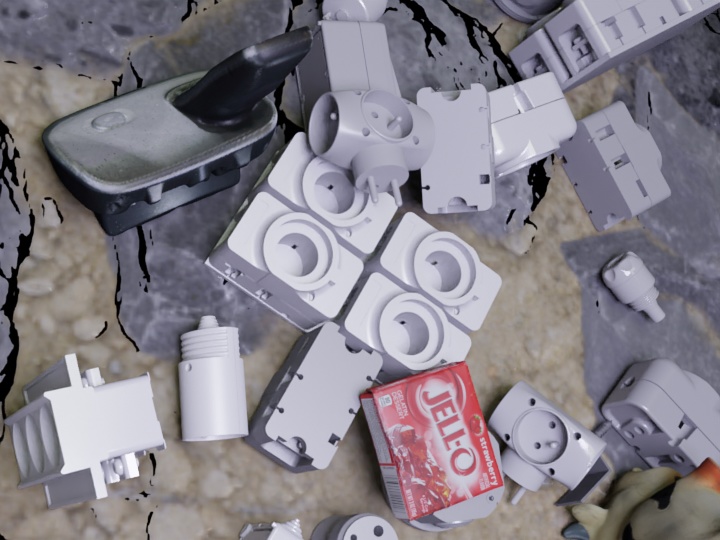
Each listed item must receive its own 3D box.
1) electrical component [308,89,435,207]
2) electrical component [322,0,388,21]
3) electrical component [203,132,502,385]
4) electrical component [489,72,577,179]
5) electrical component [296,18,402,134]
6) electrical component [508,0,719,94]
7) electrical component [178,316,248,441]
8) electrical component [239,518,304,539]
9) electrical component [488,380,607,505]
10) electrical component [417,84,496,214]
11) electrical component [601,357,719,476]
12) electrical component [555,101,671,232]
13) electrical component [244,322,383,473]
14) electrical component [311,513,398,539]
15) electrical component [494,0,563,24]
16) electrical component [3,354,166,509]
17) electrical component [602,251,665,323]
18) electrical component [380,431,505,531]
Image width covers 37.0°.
[{"bbox_3d":[0.012,-0.079,0.732,0.077,0.044,0.079,5,61,-31],"label":"electrical component"},{"bbox_3d":[0.002,-0.211,0.836,0.040,0.040,0.078,45,47,-8],"label":"electrical component"},{"bbox_3d":[0.000,0.000,0.768,0.186,0.060,0.105,35,65,-12],"label":"electrical component"},{"bbox_3d":[0.121,-0.112,0.855,0.095,0.054,0.059,-22,87,-27],"label":"electrical component"},{"bbox_3d":[-0.009,-0.142,0.799,0.061,0.062,0.096,-4,79,-24],"label":"electrical component"},{"bbox_3d":[0.225,-0.214,0.899,0.186,0.105,0.060,-29,90,-27],"label":"electrical component"},{"bbox_3d":[-0.099,0.071,0.715,0.043,0.043,0.081,0,77,-24],"label":"electrical component"},{"bbox_3d":[-0.057,0.206,0.688,0.061,0.062,0.096,38,65,-11],"label":"electrical component"},{"bbox_3d":[0.127,0.136,0.793,0.077,0.044,0.079,37,99,19],"label":"electrical component"},{"bbox_3d":[0.072,-0.087,0.790,0.050,0.056,0.089,-3,92,11],"label":"electrical component"},{"bbox_3d":[0.247,0.118,0.852,0.095,0.054,0.059,46,63,-7],"label":"electrical component"},{"bbox_3d":[0.210,-0.087,0.890,0.056,0.050,0.089,-27,89,-27],"label":"electrical component"},{"bbox_3d":[-0.033,0.088,0.733,0.050,0.056,0.089,35,65,-12],"label":"electrical component"},{"bbox_3d":[-0.004,0.186,0.721,0.045,0.055,0.045,6,74,-23],"label":"electrical component"},{"bbox_3d":[0.149,-0.253,0.906,0.080,0.051,0.080,6,74,-23],"label":"electrical component"},{"bbox_3d":[-0.164,0.096,0.636,0.063,0.121,0.078,-11,81,-30],"label":"electrical component"},{"bbox_3d":[0.227,0.017,0.881,0.035,0.035,0.061,-43,98,-27],"label":"electrical component"},{"bbox_3d":[0.059,0.144,0.763,0.080,0.051,0.080,6,74,-23],"label":"electrical component"}]
